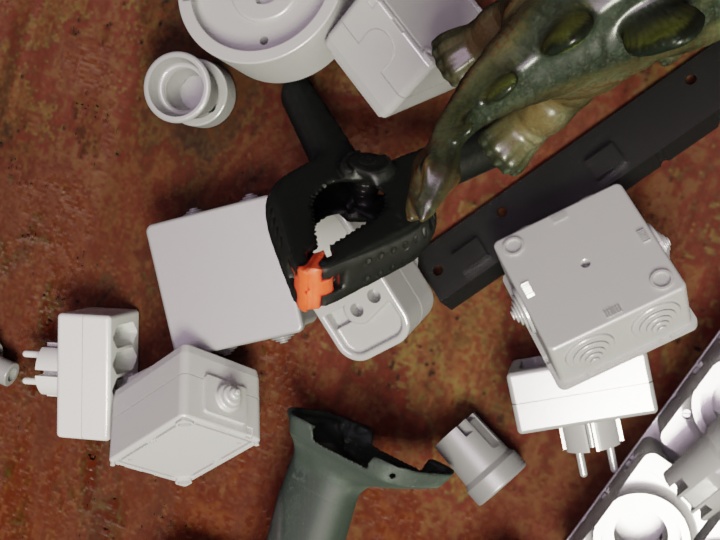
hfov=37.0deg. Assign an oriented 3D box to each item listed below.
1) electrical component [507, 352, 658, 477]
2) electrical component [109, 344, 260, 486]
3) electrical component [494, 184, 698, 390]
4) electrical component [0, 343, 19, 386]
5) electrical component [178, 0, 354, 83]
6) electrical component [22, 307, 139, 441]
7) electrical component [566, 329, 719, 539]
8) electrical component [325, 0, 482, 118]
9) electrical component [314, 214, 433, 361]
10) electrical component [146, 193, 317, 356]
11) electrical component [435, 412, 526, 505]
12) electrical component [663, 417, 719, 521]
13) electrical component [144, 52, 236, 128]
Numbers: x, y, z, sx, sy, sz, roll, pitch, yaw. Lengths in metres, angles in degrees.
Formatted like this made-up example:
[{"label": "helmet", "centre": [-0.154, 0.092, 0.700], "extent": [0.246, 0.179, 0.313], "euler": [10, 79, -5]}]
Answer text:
[{"label": "electrical component", "centre": [0.139, 0.089, 0.657], "extent": [0.083, 0.047, 0.075], "euler": [-11, 93, 13]}, {"label": "electrical component", "centre": [-0.108, 0.088, 0.686], "extent": [0.096, 0.062, 0.061], "euler": [-33, 47, 35]}, {"label": "electrical component", "centre": [0.135, 0.008, 0.627], "extent": [0.100, 0.048, 0.099], "euler": [-26, 53, 5]}, {"label": "electrical component", "centre": [-0.269, 0.062, 0.750], "extent": [0.062, 0.043, 0.043], "euler": [21, 98, 10]}, {"label": "electrical component", "centre": [-0.052, -0.170, 0.674], "extent": [0.108, 0.060, 0.108], "euler": [-3, 79, 16]}, {"label": "electrical component", "centre": [-0.195, 0.068, 0.732], "extent": [0.076, 0.047, 0.083], "euler": [2, 94, 13]}, {"label": "electrical component", "centre": [0.217, 0.129, 0.635], "extent": [0.105, 0.060, 0.186], "euler": [35, 100, 9]}, {"label": "electrical component", "centre": [0.035, -0.139, 0.650], "extent": [0.061, 0.096, 0.061], "euler": [53, 135, 7]}, {"label": "electrical component", "centre": [0.000, 0.000, 0.670], "extent": [0.054, 0.059, 0.095], "euler": [-30, 95, 29]}, {"label": "electrical component", "centre": [-0.081, 0.004, 0.701], "extent": [0.100, 0.048, 0.099], "euler": [-13, 90, 13]}, {"label": "electrical component", "centre": [0.075, 0.118, 0.678], "extent": [0.040, 0.040, 0.046], "euler": [-44, 78, 12]}, {"label": "electrical component", "centre": [0.195, 0.109, 0.587], "extent": [0.040, 0.040, 0.046], "euler": [46, 108, 6]}, {"label": "electrical component", "centre": [-0.109, -0.116, 0.697], "extent": [0.045, 0.055, 0.045], "euler": [1, 94, 13]}]
